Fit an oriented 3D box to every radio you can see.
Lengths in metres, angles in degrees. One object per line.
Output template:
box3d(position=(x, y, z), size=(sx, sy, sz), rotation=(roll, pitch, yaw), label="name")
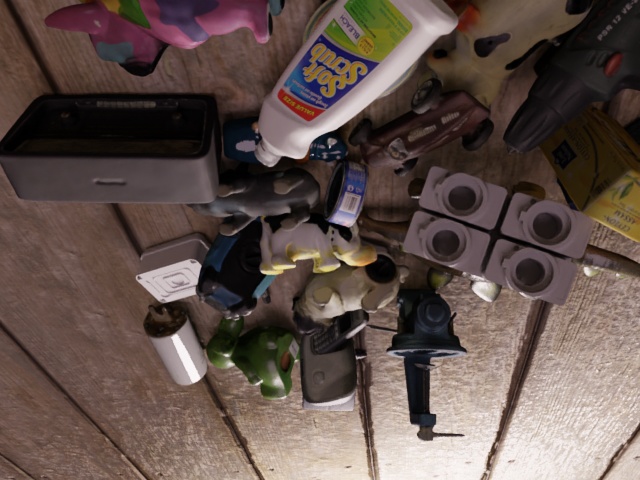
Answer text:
box3d(position=(-0.232, -0.110, 0.628), size=(0.230, 0.131, 0.073), rotation=(2, 136, -1), label="radio")

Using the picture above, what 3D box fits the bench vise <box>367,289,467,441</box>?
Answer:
box3d(position=(0.157, 0.188, 0.849), size=(0.129, 0.240, 0.223), rotation=(5, 161, -11), label="bench vise")

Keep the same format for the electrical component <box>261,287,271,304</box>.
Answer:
box3d(position=(-0.127, 0.080, 0.891), size=(0.078, 0.045, 0.102), rotation=(-1, 136, 4), label="electrical component")

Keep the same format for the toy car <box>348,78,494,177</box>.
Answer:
box3d(position=(0.108, -0.118, 0.613), size=(0.089, 0.053, 0.202), rotation=(34, 163, -20), label="toy car")

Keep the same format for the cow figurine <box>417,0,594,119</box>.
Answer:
box3d(position=(0.186, -0.208, 0.560), size=(0.195, 0.085, 0.127), rotation=(-33, 121, 29), label="cow figurine")

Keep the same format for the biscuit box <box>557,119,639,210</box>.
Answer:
box3d(position=(0.405, -0.107, 0.675), size=(0.059, 0.063, 0.202), rotation=(29, 130, -27), label="biscuit box")

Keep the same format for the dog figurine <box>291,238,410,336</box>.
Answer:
box3d(position=(0.044, 0.091, 0.878), size=(0.172, 0.121, 0.190), rotation=(7, 150, -3), label="dog figurine")

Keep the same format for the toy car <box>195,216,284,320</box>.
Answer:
box3d(position=(-0.117, 0.034, 0.790), size=(0.109, 0.161, 0.103), rotation=(35, 164, -19), label="toy car")

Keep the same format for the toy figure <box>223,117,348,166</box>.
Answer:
box3d(position=(-0.042, -0.123, 0.666), size=(0.154, 0.064, 0.057), rotation=(1, 93, -6), label="toy figure")

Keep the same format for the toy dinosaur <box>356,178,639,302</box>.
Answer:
box3d(position=(0.263, 0.012, 0.753), size=(0.472, 0.105, 0.198), rotation=(11, 154, 12), label="toy dinosaur")

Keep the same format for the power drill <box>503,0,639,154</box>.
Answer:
box3d(position=(0.319, -0.146, 0.512), size=(0.086, 0.208, 0.232), rotation=(24, 101, -47), label="power drill")

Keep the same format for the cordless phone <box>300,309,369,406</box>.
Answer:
box3d(position=(0.041, 0.197, 0.935), size=(0.089, 0.147, 0.184), rotation=(15, 139, -24), label="cordless phone")

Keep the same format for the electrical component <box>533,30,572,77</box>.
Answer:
box3d(position=(0.274, -0.202, 0.604), size=(0.094, 0.021, 0.063), rotation=(18, 135, -22), label="electrical component")

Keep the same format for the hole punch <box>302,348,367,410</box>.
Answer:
box3d(position=(0.018, 0.275, 1.067), size=(0.142, 0.092, 0.115), rotation=(4, 133, 1), label="hole punch")

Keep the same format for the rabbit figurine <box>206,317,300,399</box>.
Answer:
box3d(position=(-0.140, 0.208, 0.978), size=(0.170, 0.121, 0.158), rotation=(0, 145, 22), label="rabbit figurine")

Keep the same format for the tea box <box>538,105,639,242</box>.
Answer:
box3d(position=(0.322, -0.088, 0.616), size=(0.098, 0.170, 0.068), rotation=(23, 126, -20), label="tea box")

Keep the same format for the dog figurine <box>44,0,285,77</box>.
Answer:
box3d(position=(-0.151, -0.248, 0.503), size=(0.219, 0.108, 0.191), rotation=(-2, 137, 6), label="dog figurine")

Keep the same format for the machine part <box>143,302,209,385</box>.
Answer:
box3d(position=(-0.262, 0.194, 0.990), size=(0.079, 0.079, 0.242), rotation=(-3, 136, 4), label="machine part")

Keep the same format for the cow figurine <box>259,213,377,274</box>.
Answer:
box3d(position=(-0.001, -0.002, 0.757), size=(0.167, 0.098, 0.068), rotation=(-1, 168, -24), label="cow figurine")

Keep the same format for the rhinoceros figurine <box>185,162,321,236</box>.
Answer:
box3d(position=(-0.096, -0.064, 0.693), size=(0.190, 0.112, 0.073), rotation=(0, 123, 17), label="rhinoceros figurine")
